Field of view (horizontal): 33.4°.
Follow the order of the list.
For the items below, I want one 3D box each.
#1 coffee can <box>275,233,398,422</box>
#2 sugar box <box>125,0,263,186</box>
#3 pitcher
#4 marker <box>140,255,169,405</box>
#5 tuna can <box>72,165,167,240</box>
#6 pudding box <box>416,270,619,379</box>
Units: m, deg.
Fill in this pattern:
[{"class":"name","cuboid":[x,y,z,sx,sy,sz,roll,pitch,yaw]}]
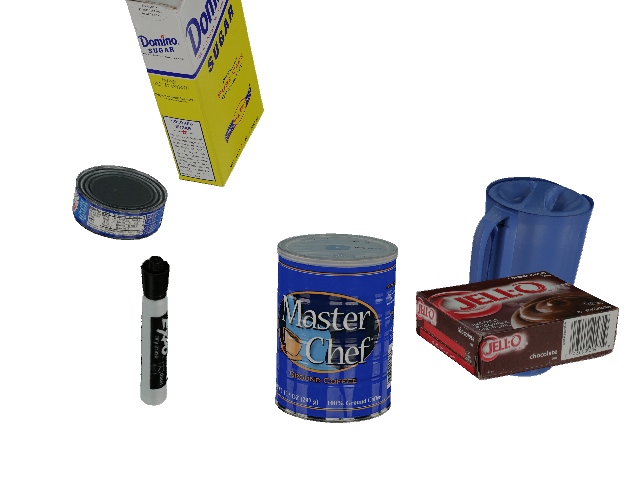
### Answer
[{"class":"coffee can","cuboid":[0.013,0.072,0.918,0.103,0.140,0.103,1,12,0]},{"class":"sugar box","cuboid":[-0.087,-0.134,0.791,0.048,0.093,0.176,12,-37,15]},{"class":"pitcher","cuboid":[0.256,0.050,1.367,0.149,0.243,0.145,5,23,2]},{"class":"marker","cuboid":[-0.114,0.063,0.733,0.020,0.121,0.020,5,33,-3]},{"class":"tuna can","cuboid":[-0.189,-0.036,1.005,0.086,0.034,0.086,12,29,-7]},{"class":"pudding box","cuboid":[0.136,0.057,0.749,0.113,0.039,0.090,-6,19,-22]}]
